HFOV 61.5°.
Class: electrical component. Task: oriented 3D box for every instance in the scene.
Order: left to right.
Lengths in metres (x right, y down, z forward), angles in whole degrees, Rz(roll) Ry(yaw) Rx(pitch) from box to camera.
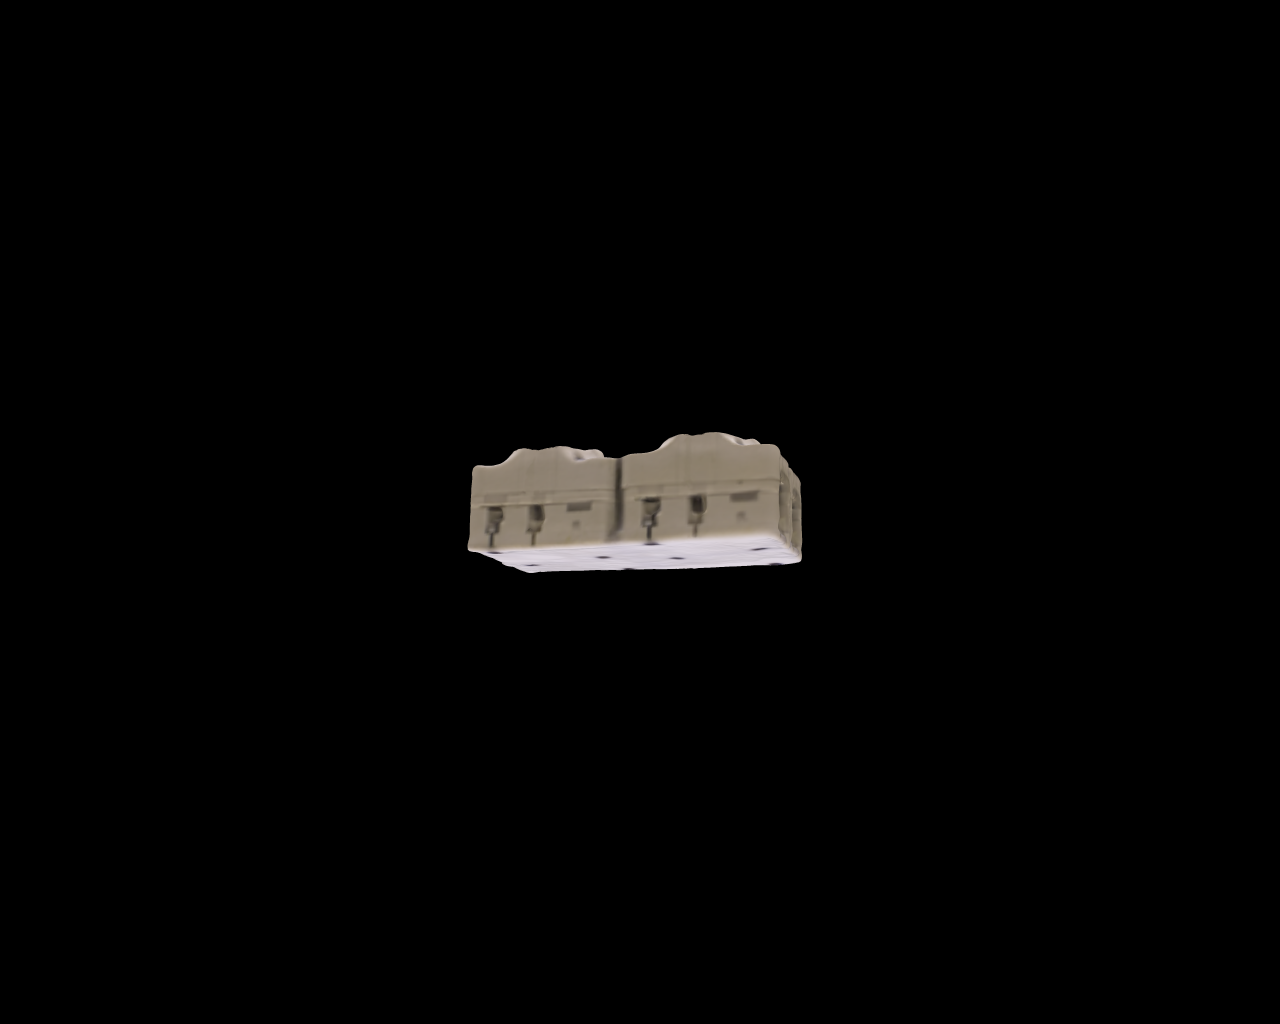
[{"bbox_3d":[0.001,-0.003,0.650,0.186,0.060,0.105,-3,-11,16],"label":"electrical component"}]
